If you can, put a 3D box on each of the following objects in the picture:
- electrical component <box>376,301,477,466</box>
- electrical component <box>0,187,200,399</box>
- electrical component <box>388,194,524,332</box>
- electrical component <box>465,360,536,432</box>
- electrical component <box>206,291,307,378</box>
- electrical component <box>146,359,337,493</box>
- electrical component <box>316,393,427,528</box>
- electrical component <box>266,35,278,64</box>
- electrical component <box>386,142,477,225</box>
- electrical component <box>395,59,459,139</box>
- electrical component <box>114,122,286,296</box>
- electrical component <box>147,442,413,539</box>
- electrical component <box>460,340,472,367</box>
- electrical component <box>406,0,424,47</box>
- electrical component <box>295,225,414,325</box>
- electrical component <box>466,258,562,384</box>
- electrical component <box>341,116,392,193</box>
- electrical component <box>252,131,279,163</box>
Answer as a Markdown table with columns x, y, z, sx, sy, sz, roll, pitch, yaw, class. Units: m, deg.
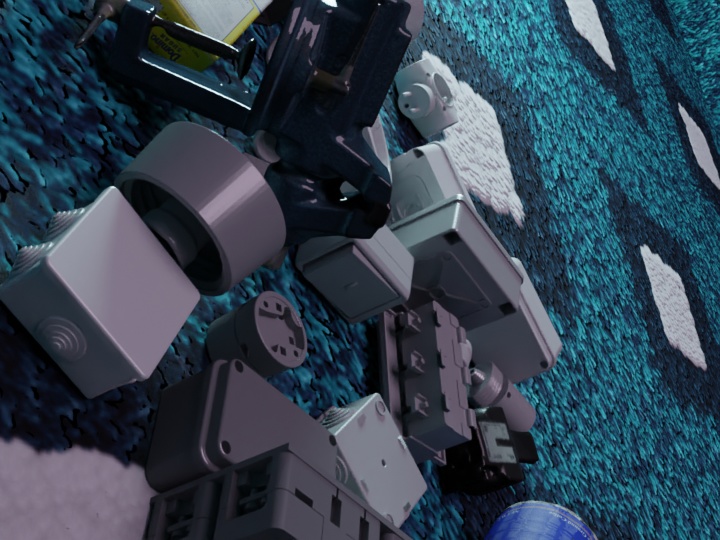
| x | y | z | sx | sy | sz | roll | pitch | yaw | class |
| --- | --- | --- | --- | --- | --- | --- | --- | --- | --- |
| 0.054 | 0.091 | 0.900 | 0.079 | 0.063 | 0.121 | 37 | 38 | -41 | electrical component |
| -0.150 | 0.014 | 0.625 | 0.099 | 0.048 | 0.099 | 54 | 29 | -19 | electrical component |
| 0.072 | 0.003 | 0.956 | 0.108 | 0.109 | 0.056 | 50 | 34 | -26 | electrical component |
| 0.128 | 0.121 | 1.026 | 0.081 | 0.043 | 0.043 | 48 | 32 | -29 | electrical component |
| -0.071 | 0.048 | 0.735 | 0.055 | 0.047 | 0.055 | 41 | 36 | -38 | electrical component |
| -0.070 | 0.117 | 0.671 | 0.113 | 0.057 | 0.078 | 44 | 34 | -34 | electrical component |
| -0.001 | 0.146 | 0.776 | 0.099 | 0.048 | 0.100 | 63 | 28 | -4 | electrical component |
| -0.049 | -0.183 | 0.972 | 0.065 | 0.044 | 0.044 | 34 | 40 | -52 | electrical component |
| 0.062 | -0.057 | 1.021 | 0.057 | 0.078 | 0.113 | -22 | 87 | -60 | electrical component |
| 0.066 | -0.184 | 1.167 | 0.077 | 0.044 | 0.079 | 64 | 27 | -2 | electrical component |
| -0.107 | -0.032 | 0.679 | 0.060 | 0.108 | 0.108 | -46 | 111 | -31 | electrical component |
| -0.027 | 0.189 | 0.635 | 0.186 | 0.105 | 0.060 | 44 | 34 | -33 | electrical component |
| 0.082 | 0.087 | 0.984 | 0.035 | 0.035 | 0.061 | 53 | 32 | -21 | electrical component |
| 0.017 | -0.269 | 1.100 | 0.099 | 0.099 | 0.064 | 62 | 34 | -5 | electrical component |
| 0.000 | 0.000 | 0.883 | 0.096 | 0.062 | 0.061 | 48 | 32 | -29 | electrical component |
| 0.141 | 0.054 | 1.067 | 0.113 | 0.078 | 0.057 | 63 | 25 | -3 | electrical component |
| -0.015 | -0.118 | 0.945 | 0.108 | 0.060 | 0.108 | -14 | 90 | -81 | electrical component |
| -0.065 | -0.122 | 0.894 | 0.044 | 0.044 | 0.065 | 45 | 29 | -33 | electrical component |
